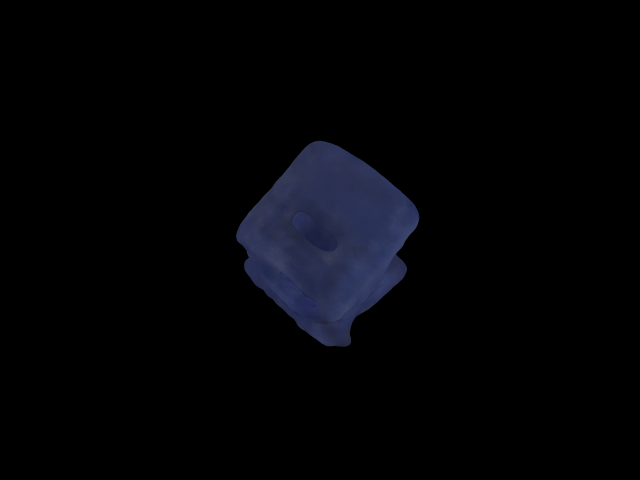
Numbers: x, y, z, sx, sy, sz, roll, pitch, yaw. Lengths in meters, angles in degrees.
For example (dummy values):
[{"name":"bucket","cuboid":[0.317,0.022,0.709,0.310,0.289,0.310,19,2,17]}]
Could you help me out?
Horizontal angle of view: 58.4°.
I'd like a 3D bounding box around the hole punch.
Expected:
[{"name":"hole punch","cuboid":[0.004,0.001,0.400,0.108,0.091,0.101,39,63,25]}]
